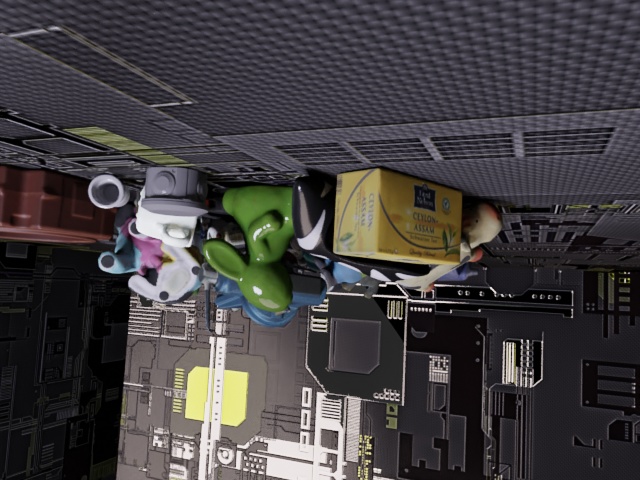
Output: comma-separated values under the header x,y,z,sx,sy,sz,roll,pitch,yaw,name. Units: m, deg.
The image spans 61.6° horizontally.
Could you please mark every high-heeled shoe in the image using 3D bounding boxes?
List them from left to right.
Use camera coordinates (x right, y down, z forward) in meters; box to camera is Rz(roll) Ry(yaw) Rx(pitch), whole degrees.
x,y,z,sx,sy,sz,roll,pitch,yaw,name
0.059,-0.005,0.681,0.145,0.086,0.248,13,166,21,high-heeled shoe

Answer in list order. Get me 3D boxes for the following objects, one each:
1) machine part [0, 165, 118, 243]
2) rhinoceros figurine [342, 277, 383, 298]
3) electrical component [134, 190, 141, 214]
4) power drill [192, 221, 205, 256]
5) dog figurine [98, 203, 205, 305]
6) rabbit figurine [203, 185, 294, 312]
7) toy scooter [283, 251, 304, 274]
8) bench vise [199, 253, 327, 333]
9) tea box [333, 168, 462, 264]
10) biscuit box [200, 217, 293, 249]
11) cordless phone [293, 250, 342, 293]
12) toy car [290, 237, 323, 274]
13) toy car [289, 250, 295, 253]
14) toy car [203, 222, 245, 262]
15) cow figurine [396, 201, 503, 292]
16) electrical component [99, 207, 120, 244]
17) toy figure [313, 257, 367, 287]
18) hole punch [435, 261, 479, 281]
x,y,z,sx,sy,sz,roll,pitch,yaw,name
-0.415,-0.045,0.770,0.202,0.087,0.201,3,176,21,machine part
0.084,0.042,1.154,0.073,0.112,0.190,20,-159,-18,rhinoceros figurine
-0.236,-0.054,0.825,0.102,0.045,0.078,3,148,-38,electrical component
-0.312,0.006,1.142,0.207,0.086,0.232,-3,-171,-34,power drill
-0.279,0.011,0.929,0.191,0.108,0.219,36,-175,-12,dog figurine
-0.080,0.013,0.738,0.159,0.170,0.121,3,175,-12,rabbit figurine
-0.097,0.049,1.048,0.184,0.075,0.135,13,169,-40,toy scooter
-0.118,0.087,0.902,0.223,0.129,0.241,-2,166,-35,bench vise
0.098,-0.023,0.646,0.169,0.098,0.068,5,175,-43,tea box
-0.127,-0.019,1.046,0.202,0.059,0.063,6,173,-30,biscuit box
-0.002,0.045,1.210,0.089,0.146,0.184,-10,171,29,cordless phone
-0.002,-0.003,1.014,0.103,0.109,0.161,26,-173,2,toy car
-0.139,-0.006,1.249,0.202,0.053,0.089,3,-170,-15,toy car
-0.151,0.005,0.886,0.073,0.056,0.202,-7,173,-18,toy car
0.180,0.006,0.791,0.127,0.085,0.195,3,148,-47,cow figurine
-0.394,-0.027,1.026,0.048,0.074,0.119,3,171,7,electrical component
0.083,0.017,0.904,0.180,0.082,0.089,-30,156,-1,toy figure
0.202,0.012,0.943,0.142,0.115,0.092,-2,165,45,hole punch
